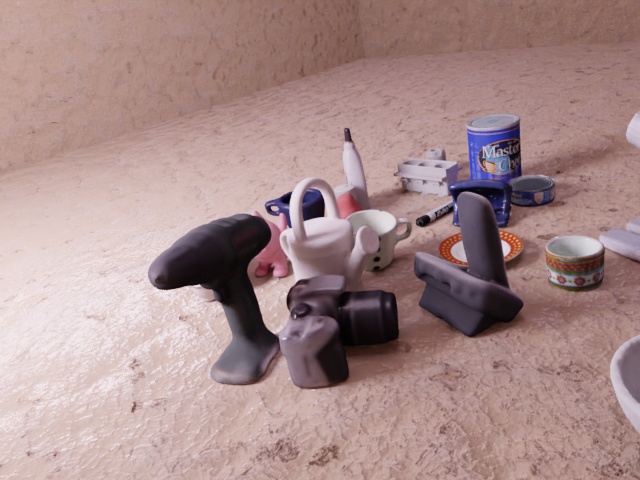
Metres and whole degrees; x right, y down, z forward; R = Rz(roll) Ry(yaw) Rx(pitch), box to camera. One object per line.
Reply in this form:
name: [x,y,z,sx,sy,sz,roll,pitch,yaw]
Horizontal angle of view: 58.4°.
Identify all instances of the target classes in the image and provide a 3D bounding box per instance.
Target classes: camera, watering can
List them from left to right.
watering can: [0.009,0.002,0.839,0.172,0.194,0.101,-2,25,20]
camera: [0.028,0.101,0.724,0.136,0.101,0.143,-6,24,11]

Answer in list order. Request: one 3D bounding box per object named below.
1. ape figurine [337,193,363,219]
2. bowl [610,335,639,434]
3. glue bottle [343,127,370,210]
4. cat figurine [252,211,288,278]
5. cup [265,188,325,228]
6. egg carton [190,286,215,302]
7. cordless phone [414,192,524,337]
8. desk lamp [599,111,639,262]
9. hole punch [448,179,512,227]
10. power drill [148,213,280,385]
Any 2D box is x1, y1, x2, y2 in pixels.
ape figurine: [0.054,-0.043,1.047,0.078,0.092,0.076,-20,25,-20]
bowl: [0.347,0.152,0.506,0.167,0.075,0.167,-9,24,4]
glue bottle: [0.068,-0.146,1.171,0.037,0.173,0.078,-13,24,-5]
cat figurine: [-0.084,-0.001,0.980,0.067,0.118,0.128,1,26,26]
cup: [-0.042,-0.038,1.074,0.117,0.095,0.092,-5,24,14]
egg carton: [-0.191,0.045,0.985,0.107,0.069,0.149,-24,27,-27]
cordless phone: [0.185,0.015,0.745,0.094,0.185,0.147,-24,27,-27]
desk lamp: [0.485,-0.068,0.765,0.118,0.214,0.202,-19,25,-18]
hole punch: [0.287,-0.080,1.030,0.108,0.091,0.101,0,26,24]
power drill: [-0.117,0.071,0.721,0.075,0.209,0.230,-2,25,20]
